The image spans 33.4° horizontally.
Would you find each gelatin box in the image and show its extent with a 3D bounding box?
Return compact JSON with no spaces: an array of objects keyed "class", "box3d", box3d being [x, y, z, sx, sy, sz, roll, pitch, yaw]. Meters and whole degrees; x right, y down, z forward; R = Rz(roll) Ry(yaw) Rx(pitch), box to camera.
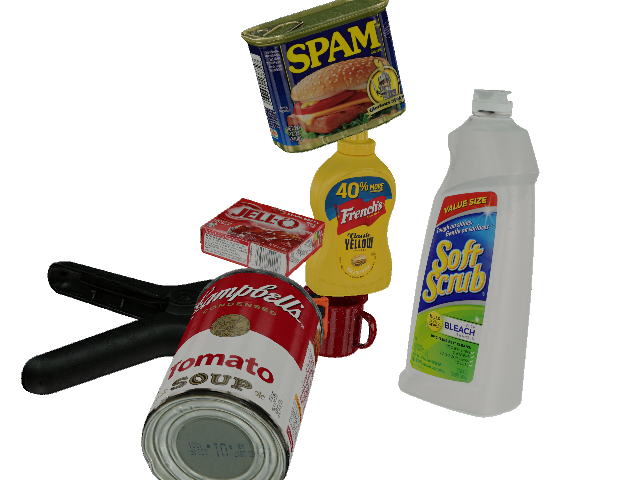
[{"class":"gelatin box","box3d":[-0.052,-0.004,0.954,0.089,0.030,0.073,18,30,21]}]

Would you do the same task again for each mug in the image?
[{"class":"mug","box3d":[0.027,0.114,1.483,0.117,0.081,0.093,17,24,29]}]

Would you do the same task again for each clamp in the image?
[{"class":"clamp","box3d":[-0.101,0.051,0.750,0.209,0.036,0.165,-3,25,-14]}]

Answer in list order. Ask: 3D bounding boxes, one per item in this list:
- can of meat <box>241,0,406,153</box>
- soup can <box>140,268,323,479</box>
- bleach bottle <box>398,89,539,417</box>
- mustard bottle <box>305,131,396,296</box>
[{"class":"can of meat","box3d":[0.005,-0.117,0.746,0.102,0.084,0.057,-21,23,-16]},{"class":"soup can","box3d":[-0.039,0.068,0.505,0.068,0.068,0.102,0,30,10]},{"class":"bleach bottle","box3d":[0.121,0.006,0.848,0.067,0.251,0.103,-7,15,-44]},{"class":"mustard bottle","box3d":[0.035,-0.037,1.172,0.096,0.192,0.058,-4,19,-20]}]
